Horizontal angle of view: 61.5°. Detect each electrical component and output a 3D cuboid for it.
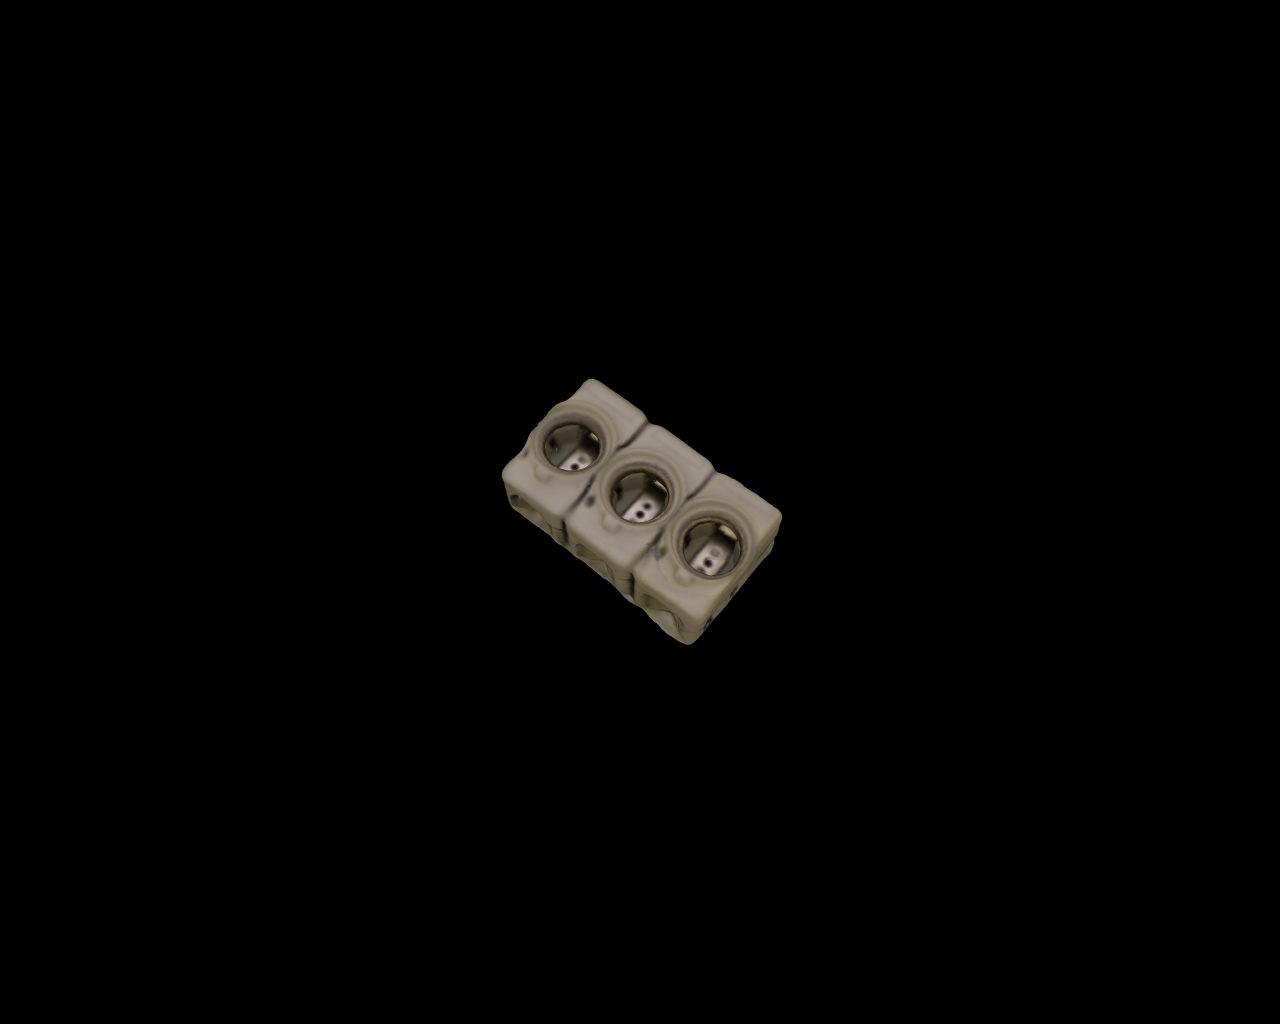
[{"bbox_3d":[0.001,-0.003,0.650,0.150,0.089,0.061,37,-19,15],"label":"electrical component"}]
